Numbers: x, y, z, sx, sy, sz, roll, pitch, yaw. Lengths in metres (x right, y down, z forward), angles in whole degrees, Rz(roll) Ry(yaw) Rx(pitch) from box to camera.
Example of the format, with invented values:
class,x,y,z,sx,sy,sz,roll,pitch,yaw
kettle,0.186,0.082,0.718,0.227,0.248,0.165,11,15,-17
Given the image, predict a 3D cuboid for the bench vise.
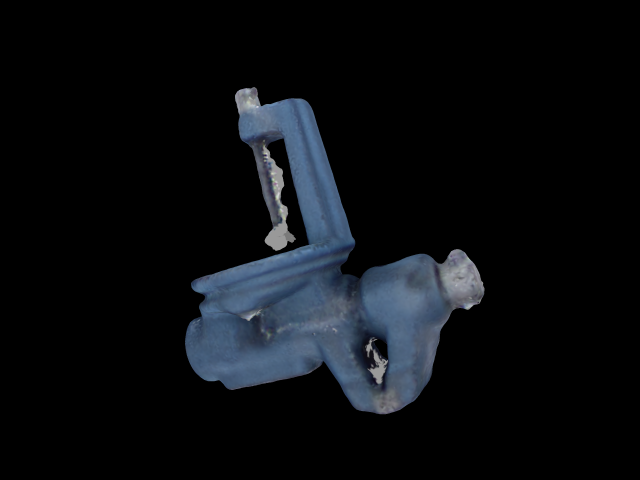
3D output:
class,x,y,z,sx,sy,sz,roll,pitch,yaw
bench vise,0.004,0.001,0.412,0.207,0.220,0.121,0,3,2
